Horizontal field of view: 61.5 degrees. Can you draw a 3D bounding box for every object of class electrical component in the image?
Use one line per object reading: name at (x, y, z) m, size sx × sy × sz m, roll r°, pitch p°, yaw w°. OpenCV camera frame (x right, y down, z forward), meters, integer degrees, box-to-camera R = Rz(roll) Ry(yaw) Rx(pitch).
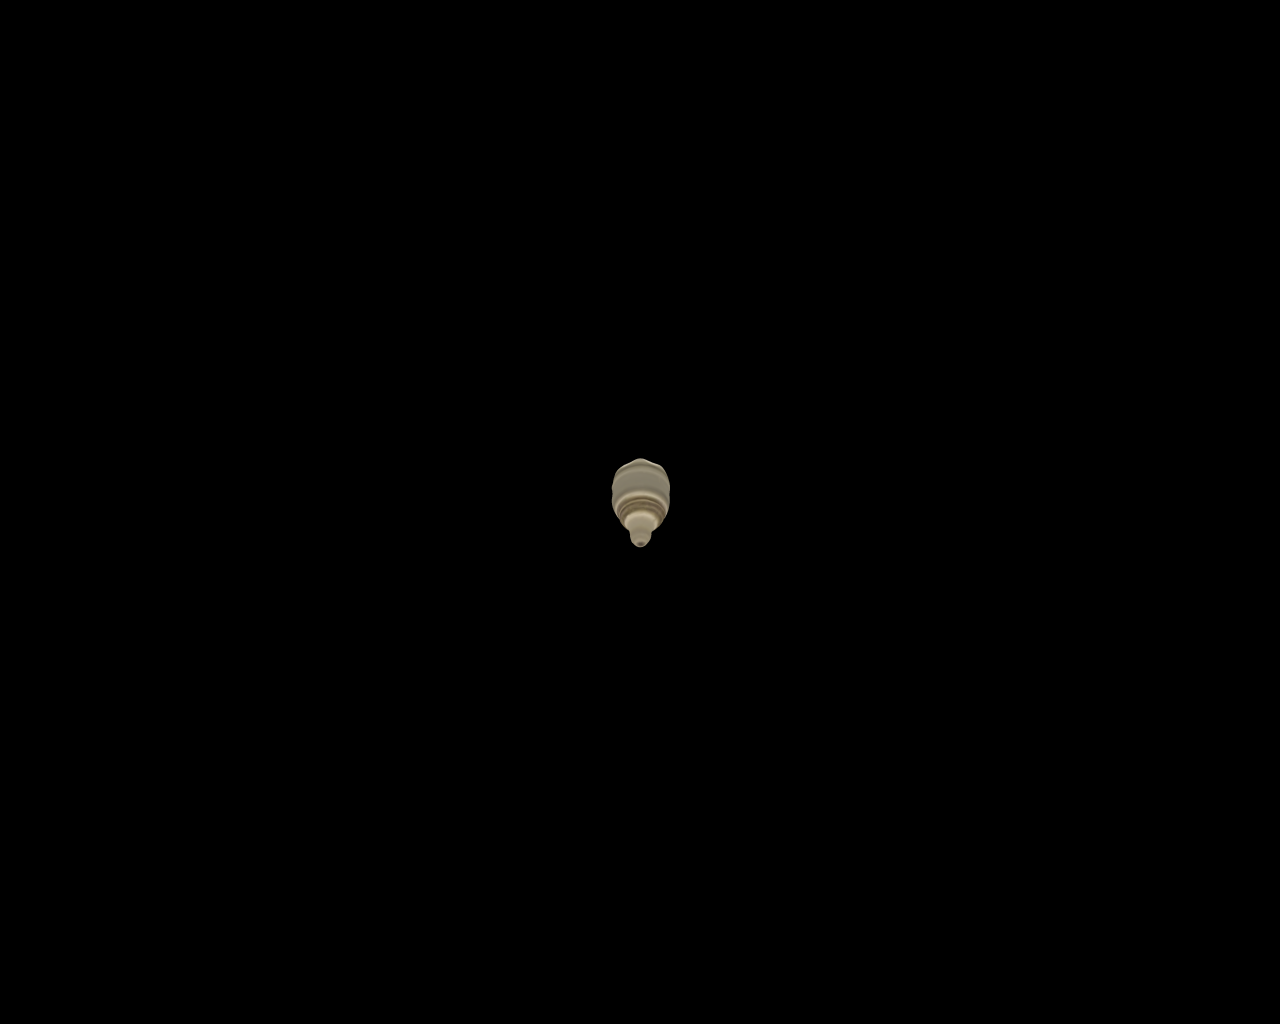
electrical component at (0.001, -0.003, 0.650) m, size 0.035 × 0.061 × 0.035 m, roll 0°, pitch -44°, yaw 0°
